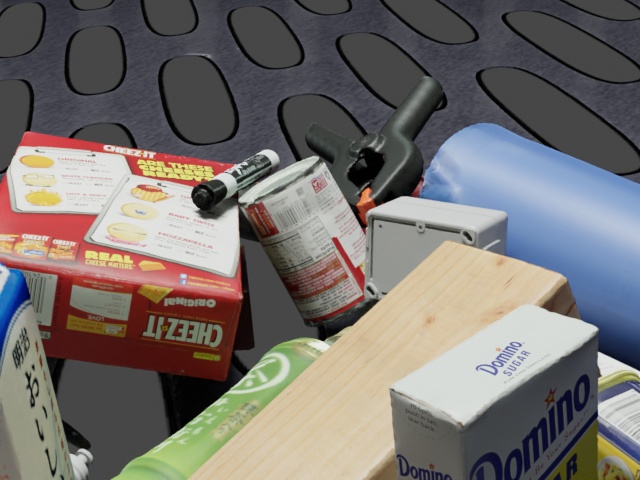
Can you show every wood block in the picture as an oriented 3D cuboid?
[{"bbox_3d":[0.039,0.103,0.542,0.205,0.090,0.090,-41,34,-22],"label":"wood block"}]

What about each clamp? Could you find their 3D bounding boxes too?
[{"bbox_3d":[0.049,-0.069,0.817,0.120,0.039,0.171,-31,32,13],"label":"clamp"}]

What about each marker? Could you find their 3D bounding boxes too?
[{"bbox_3d":[-0.060,-0.043,0.762,0.020,0.020,0.121,5,18,19],"label":"marker"}]

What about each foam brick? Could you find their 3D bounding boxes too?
[{"bbox_3d":[-0.079,0.045,0.809,0.053,0.051,0.078,-5,26,-3],"label":"foam brick"}]

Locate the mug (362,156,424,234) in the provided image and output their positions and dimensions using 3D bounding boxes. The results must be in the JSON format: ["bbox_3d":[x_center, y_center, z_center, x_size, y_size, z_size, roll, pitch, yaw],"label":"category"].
[{"bbox_3d":[0.033,-0.017,0.869,0.081,0.093,0.117,-25,42,-26],"label":"mug"}]

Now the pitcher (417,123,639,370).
[{"bbox_3d":[0.195,0.013,0.755,0.149,0.145,0.243,-35,41,-27],"label":"pitcher"}]

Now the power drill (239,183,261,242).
[{"bbox_3d":[-0.119,-0.005,0.917,0.185,0.057,0.187,16,30,40],"label":"power drill"}]

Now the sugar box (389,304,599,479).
[{"bbox_3d":[0.081,0.127,0.466,0.093,0.176,0.048,-25,32,-37],"label":"sugar box"}]

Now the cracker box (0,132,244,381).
[{"bbox_3d":[-0.139,0.004,0.728,0.164,0.072,0.214,9,24,-10],"label":"cracker box"}]

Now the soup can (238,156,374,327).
[{"bbox_3d":[-0.005,0.001,0.751,0.068,0.102,0.068,-28,12,6],"label":"soup can"}]

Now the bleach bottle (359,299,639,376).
[{"bbox_3d":[0.108,0.081,0.690,0.102,0.068,0.251,-17,26,-24],"label":"bleach bottle"}]

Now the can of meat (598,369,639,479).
[{"bbox_3d":[0.166,0.130,0.532,0.057,0.102,0.084,-18,31,-24],"label":"can of meat"}]
